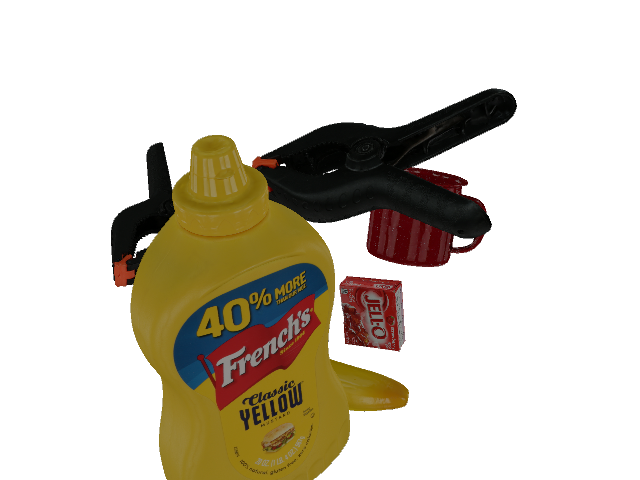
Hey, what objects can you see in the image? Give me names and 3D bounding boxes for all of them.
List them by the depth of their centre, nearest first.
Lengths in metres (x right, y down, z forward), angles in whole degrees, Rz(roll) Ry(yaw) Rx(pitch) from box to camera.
[{"bbox_3d":[-0.037,0.038,0.494,0.096,0.192,0.058,-22,38,-22],"label":"mustard bottle"},{"bbox_3d":[0.037,-0.039,0.662,0.172,0.039,0.120,-11,36,20],"label":"clamp"},{"bbox_3d":[-0.019,0.094,0.850,0.069,0.037,0.198,-25,33,-31],"label":"banana"},{"bbox_3d":[0.100,-0.021,1.014,0.117,0.081,0.093,11,12,15],"label":"mug"},{"bbox_3d":[-0.150,-0.027,1.055,0.165,0.036,0.209,24,41,21],"label":"clamp"},{"bbox_3d":[0.065,0.090,1.327,0.073,0.089,0.030,6,29,22],"label":"gelatin box"}]
